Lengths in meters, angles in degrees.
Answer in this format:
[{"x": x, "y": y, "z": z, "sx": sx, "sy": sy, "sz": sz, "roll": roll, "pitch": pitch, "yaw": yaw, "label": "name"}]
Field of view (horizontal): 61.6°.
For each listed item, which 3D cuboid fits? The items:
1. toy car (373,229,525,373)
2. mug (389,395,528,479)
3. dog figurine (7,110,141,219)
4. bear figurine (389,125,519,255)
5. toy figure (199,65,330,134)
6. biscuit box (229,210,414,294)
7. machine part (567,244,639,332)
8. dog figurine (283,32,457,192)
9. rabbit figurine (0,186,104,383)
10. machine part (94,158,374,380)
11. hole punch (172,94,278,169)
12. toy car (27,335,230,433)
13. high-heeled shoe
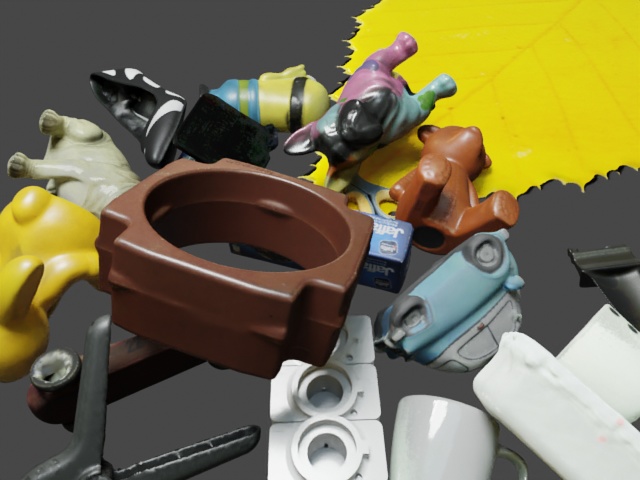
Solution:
[{"x": 0.132, "y": 0.069, "z": 0.505, "sx": 0.162, "sy": 0.109, "sz": 0.103, "roll": -39, "pitch": 82, "yaw": -20, "label": "toy car"}, {"x": 0.101, "y": 0.190, "z": 0.416, "sx": 0.110, "sy": 0.080, "sz": 0.107, "roll": 21, "pitch": 61, "yaw": 4, "label": "mug"}, {"x": -0.239, "y": -0.069, "z": 0.646, "sx": 0.191, "sy": 0.121, "sz": 0.172, "roll": 13, "pitch": 53, "yaw": -6, "label": "dog figurine"}, {"x": 0.160, "y": -0.079, "z": 0.622, "sx": 0.120, "sy": 0.132, "sz": 0.196, "roll": 30, "pitch": 57, "yaw": -2, "label": "bear figurine"}, {"x": -0.076, "y": -0.181, "z": 0.744, "sx": 0.180, "sy": 0.082, "sz": 0.089, "roll": -4, "pitch": 59, "yaw": -9, "label": "toy figure"}, {"x": -0.001, "y": -0.002, "z": 0.592, "sx": 0.203, "sy": 0.062, "sz": 0.059, "roll": 13, "pitch": 51, "yaw": 12, "label": "biscuit box"}, {"x": 0.316, "y": 0.058, "z": 0.552, "sx": 0.084, "sy": 0.039, "sz": 0.139, "roll": 0, "pitch": 46, "yaw": -6, "label": "machine part"}, {"x": 0.050, "y": -0.149, "z": 0.678, "sx": 0.219, "sy": 0.191, "sz": 0.108, "roll": -44, "pitch": 100, "yaw": -16, "label": "dog figurine"}, {"x": -0.273, "y": 0.047, "z": 0.512, "sx": 0.122, "sy": 0.162, "sz": 0.173, "roll": 16, "pitch": 67, "yaw": -1, "label": "rabbit figurine"}, {"x": -0.065, "y": 0.013, "z": 0.459, "sx": 0.202, "sy": 0.087, "sz": 0.201, "roll": 16, "pitch": 28, "yaw": 7, "label": "machine part"}, {"x": -0.128, "y": -0.103, "z": 0.682, "sx": 0.116, "sy": 0.092, "sz": 0.142, "roll": 30, "pitch": 46, "yaw": -12, "label": "hole punch"}, {"x": -0.153, "y": 0.103, "z": 0.482, "sx": 0.202, "sy": 0.089, "sz": 0.053, "roll": -23, "pitch": 48, "yaw": -19, "label": "toy car"}, {"x": -0.257, "y": -0.171, "z": 0.719, "sx": 0.145, "sy": 0.086, "sz": 0.249, "roll": 12, "pitch": 28, "yaw": -15, "label": "high-heeled shoe"}]
